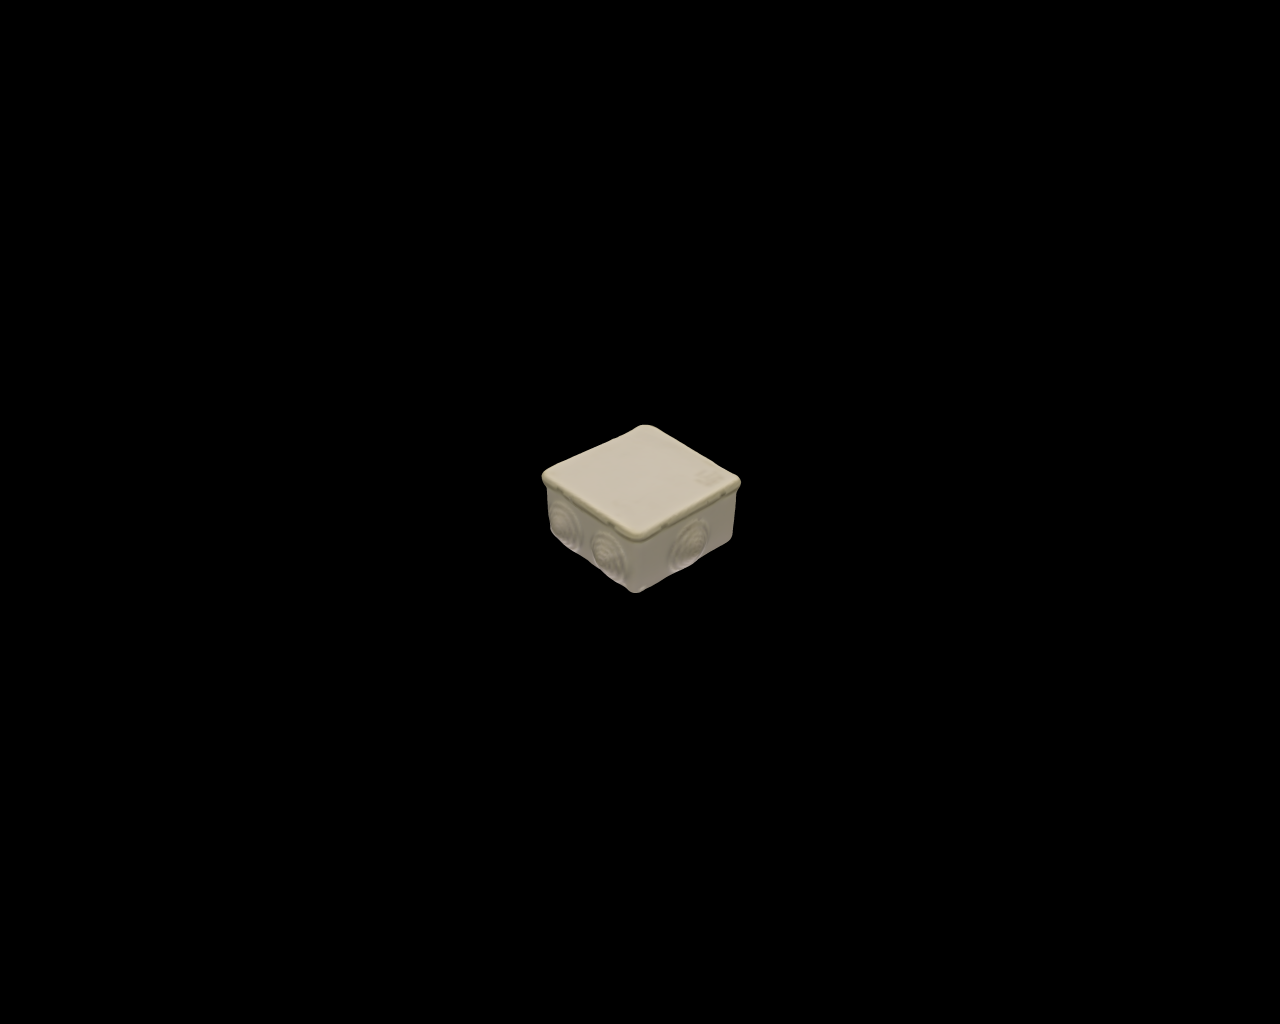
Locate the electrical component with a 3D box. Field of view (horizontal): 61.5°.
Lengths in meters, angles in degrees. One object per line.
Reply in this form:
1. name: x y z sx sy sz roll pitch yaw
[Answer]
1. electrical component: 0.001 -0.003 0.650 0.100 0.048 0.100 -27 44 -33
